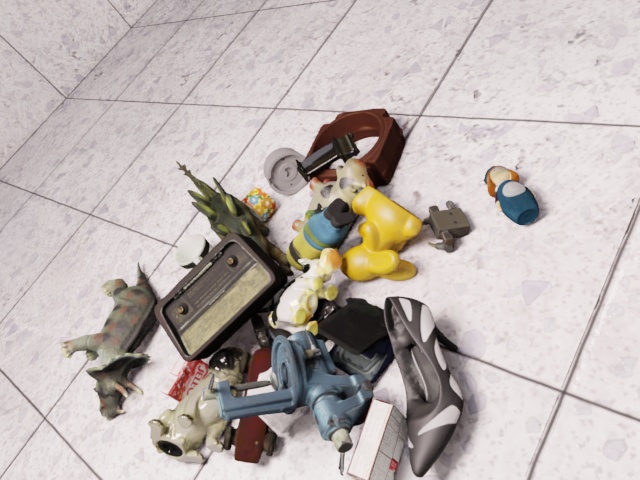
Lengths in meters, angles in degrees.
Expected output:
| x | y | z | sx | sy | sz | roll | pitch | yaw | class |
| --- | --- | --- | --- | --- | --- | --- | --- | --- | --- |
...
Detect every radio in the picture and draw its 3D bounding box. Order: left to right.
| x | y | z | sx | sy | sz | roll | pitch | yaw | class |
| --- | --- | --- | --- | --- | --- | --- | --- | --- | --- |
| -0.184 | 0.101 | 0.984 | 0.229 | 0.073 | 0.131 | -43 | 73 | 6 | radio |

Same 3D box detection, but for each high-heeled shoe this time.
| x | y | z | sx | sy | sz | roll | pitch | yaw | class |
| --- | --- | --- | --- | --- | --- | --- | --- | --- | --- |
| 0.131 | 0.198 | 0.786 | 0.086 | 0.145 | 0.249 | -46 | 14 | 48 | high-heeled shoe |

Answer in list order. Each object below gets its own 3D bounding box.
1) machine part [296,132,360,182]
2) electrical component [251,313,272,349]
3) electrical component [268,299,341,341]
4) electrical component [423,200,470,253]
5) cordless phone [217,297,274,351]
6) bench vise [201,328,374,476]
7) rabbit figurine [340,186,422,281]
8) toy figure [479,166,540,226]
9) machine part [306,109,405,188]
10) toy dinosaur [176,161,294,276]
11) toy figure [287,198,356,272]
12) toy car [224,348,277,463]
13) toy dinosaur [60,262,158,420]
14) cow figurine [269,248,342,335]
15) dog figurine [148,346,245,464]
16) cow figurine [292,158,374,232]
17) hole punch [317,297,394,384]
| x | y | z | sx | sy | sz | roll | pitch | yaw | class |
| --- | --- | --- | --- | --- | --- | --- | --- | --- | --- |
| 0.016 | -0.174 | 1.140 | 0.139 | 0.039 | 0.084 | -26 | 50 | 12 | machine part |
| -0.112 | 0.182 | 1.031 | 0.021 | 0.063 | 0.094 | -19 | 31 | -13 | electrical component |
| -0.030 | 0.148 | 1.009 | 0.134 | 0.058 | 0.115 | -43 | 41 | -4 | electrical component |
| 0.229 | -0.025 | 0.989 | 0.078 | 0.045 | 0.102 | -11 | 45 | -12 | electrical component |
| -0.189 | 0.162 | 1.088 | 0.184 | 0.088 | 0.147 | -5 | 35 | 11 | cordless phone |
| -0.051 | 0.232 | 0.803 | 0.241 | 0.128 | 0.224 | -3 | 46 | -21 | bench vise |
| 0.113 | 0.012 | 1.007 | 0.173 | 0.121 | 0.163 | -50 | 51 | 9 | rabbit figurine |
| 0.337 | -0.089 | 0.959 | 0.064 | 0.057 | 0.155 | 0 | 41 | -15 | toy figure |
| 0.075 | -0.197 | 1.208 | 0.202 | 0.087 | 0.201 | 4 | 57 | 35 | machine part |
| -0.196 | -0.046 | 1.186 | 0.105 | 0.198 | 0.472 | -44 | 44 | -9 | toy dinosaur |
| -0.004 | -0.006 | 1.015 | 0.180 | 0.089 | 0.082 | 127 | 134 | -54 | toy figure |
| -0.109 | 0.286 | 0.940 | 0.089 | 0.053 | 0.202 | 7 | 55 | -1 | toy car |
| -0.436 | 0.188 | 1.221 | 0.192 | 0.131 | 0.405 | -2 | 49 | 18 | toy dinosaur |
| -0.024 | 0.089 | 0.967 | 0.098 | 0.068 | 0.167 | -2 | 51 | 46 | cow figurine |
| -0.219 | 0.298 | 1.001 | 0.172 | 0.121 | 0.191 | -20 | 27 | 27 | dog figurine |
| 0.037 | -0.076 | 1.092 | 0.127 | 0.085 | 0.194 | 35 | 109 | 27 | cow figurine |
| 0.072 | 0.171 | 0.912 | 0.116 | 0.092 | 0.142 | -30 | 33 | -31 | hole punch |
